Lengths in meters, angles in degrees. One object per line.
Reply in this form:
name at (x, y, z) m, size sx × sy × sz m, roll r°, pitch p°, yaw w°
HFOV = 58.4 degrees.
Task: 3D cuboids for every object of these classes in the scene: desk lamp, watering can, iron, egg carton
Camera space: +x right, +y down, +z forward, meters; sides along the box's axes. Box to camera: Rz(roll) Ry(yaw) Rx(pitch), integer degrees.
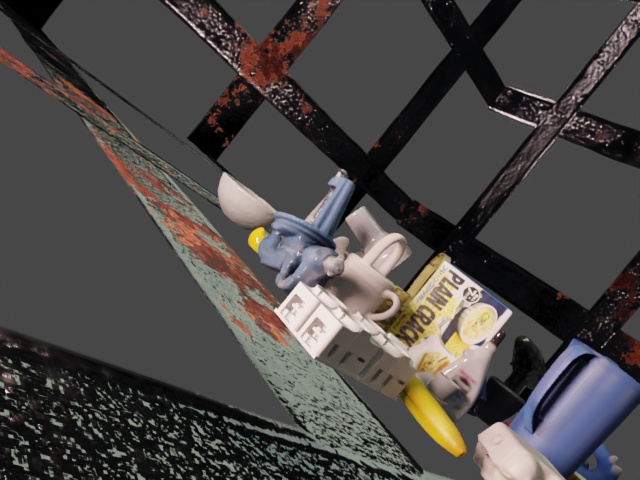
desk lamp at (0.088, 0.039, 1.400) m, size 0.203 × 0.213 × 0.118 m, roll 39°, pitch 2°, yaw 0°
watering can at (0.076, 0.062, 1.008) m, size 0.172 × 0.194 × 0.101 m, roll 39°, pitch 2°, yaw 10°
iron at (0.545, 0.464, 1.201) m, size 0.119 × 0.141 × 0.257 m, roll 38°, pitch 3°, yaw -25°
egg carton at (0.258, 0.302, 0.744) m, size 0.107 × 0.069 × 0.150 m, roll 39°, pitch 2°, yaw 1°

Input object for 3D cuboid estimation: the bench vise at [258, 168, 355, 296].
bench vise at (0.006, -0.008, 0.961) m, size 0.206 × 0.219 × 0.122 m, roll 41°, pitch 3°, yaw 39°

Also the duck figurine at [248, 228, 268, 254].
duck figurine at (-0.080, 0.000, 1.112) m, size 0.105 × 0.086 × 0.077 m, roll 37°, pitch 3°, yaw -32°

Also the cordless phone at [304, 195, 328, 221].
cordless phone at (0.011, 0.004, 1.216) m, size 0.147 × 0.185 × 0.094 m, roll 39°, pitch 2°, yaw 8°

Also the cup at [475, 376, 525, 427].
cup at (0.387, 0.362, 1.277) m, size 0.092 × 0.095 × 0.117 m, roll 39°, pitch 2°, yaw -6°

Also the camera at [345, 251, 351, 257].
camera at (0.087, 0.102, 1.557) m, size 0.137 × 0.101 × 0.142 m, roll 37°, pitch 3°, yaw -41°

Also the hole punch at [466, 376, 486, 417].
hole punch at (0.305, 0.302, 1.217) m, size 0.109 × 0.091 × 0.101 m, roll 39°, pitch 2°, yaw -5°

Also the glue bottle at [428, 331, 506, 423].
glue bottle at (0.256, 0.222, 0.973) m, size 0.078 × 0.173 × 0.037 m, roll 39°, pitch 2°, yaw 3°

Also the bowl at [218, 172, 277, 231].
bowl at (-0.167, -0.071, 1.269) m, size 0.167 × 0.074 × 0.167 m, roll 39°, pitch 2°, yaw -1°

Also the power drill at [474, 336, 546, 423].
power drill at (0.449, 0.336, 1.342) m, size 0.075 × 0.208 × 0.231 m, roll 41°, pitch 3°, yaw 41°

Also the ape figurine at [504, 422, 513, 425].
ape figurine at (0.406, 0.386, 1.150) m, size 0.078 × 0.092 × 0.076 m, roll 39°, pitch 2°, yaw 2°
